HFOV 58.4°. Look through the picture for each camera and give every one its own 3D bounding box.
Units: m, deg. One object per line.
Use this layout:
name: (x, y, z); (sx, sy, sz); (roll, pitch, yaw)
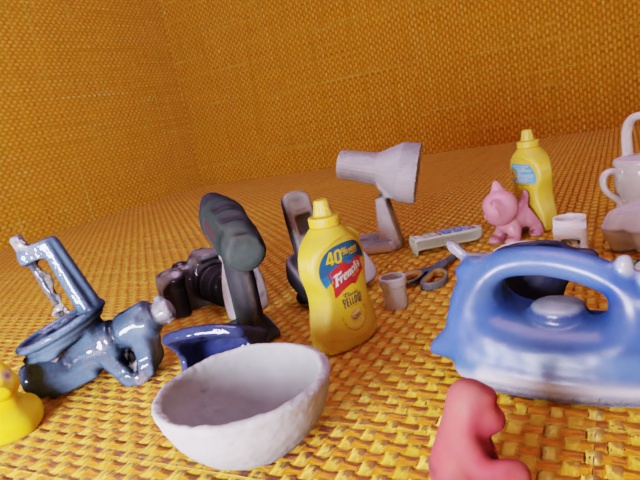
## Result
camera: (-0.200, 0.071, 1.002); (0.143, 0.101, 0.136); (-19, 15, -31)

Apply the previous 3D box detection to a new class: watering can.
watering can: (0.574, -0.129, 1.004); (0.173, 0.194, 0.100); (-17, 14, -26)

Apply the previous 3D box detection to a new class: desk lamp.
desk lamp: (0.120, -0.086, 1.162); (0.203, 0.214, 0.118); (-8, 13, 16)

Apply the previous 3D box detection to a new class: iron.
iron: (0.234, 0.067, 0.543); (0.257, 0.141, 0.119); (-1, 16, 39)

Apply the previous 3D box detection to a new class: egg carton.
egg carton: (0.509, -0.019, 0.857); (0.107, 0.069, 0.150); (-17, 14, -26)

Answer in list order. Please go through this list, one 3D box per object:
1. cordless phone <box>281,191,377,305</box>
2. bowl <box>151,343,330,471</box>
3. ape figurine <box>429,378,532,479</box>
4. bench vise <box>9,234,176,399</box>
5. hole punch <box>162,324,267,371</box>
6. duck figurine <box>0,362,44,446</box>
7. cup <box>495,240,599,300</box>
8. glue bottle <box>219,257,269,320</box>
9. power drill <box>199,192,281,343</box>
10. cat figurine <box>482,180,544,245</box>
cordless phone: (0.009, 0.003, 0.926); (0.148, 0.185, 0.093); (-22, 17, -41)
bowl: (-0.066, 0.162, 0.535); (0.167, 0.075, 0.167); (-11, 12, 3)
ape figurine: (0.114, 0.145, 0.415); (0.076, 0.092, 0.078); (-9, 13, 11)
bench vise: (-0.303, 0.086, 0.748); (0.208, 0.220, 0.121); (-15, 13, -18)
hole punch: (-0.123, 0.130, 0.690); (0.108, 0.091, 0.101); (-9, 13, 11)
duck figurine: (-0.380, 0.185, 0.682); (0.078, 0.086, 0.104); (-18, 14, -30)
cup: (0.269, 0.054, 0.679); (0.117, 0.095, 0.092); (-5, 14, 25)
glue bottle: (-0.132, 0.037, 0.924); (0.037, 0.173, 0.078); (-2, 15, 35)
power drill: (-0.122, 0.040, 0.822); (0.076, 0.208, 0.229); (-15, 13, -18)
cat figurine: (0.344, -0.054, 1.045); (0.128, 0.118, 0.067); (-19, 15, -32)
